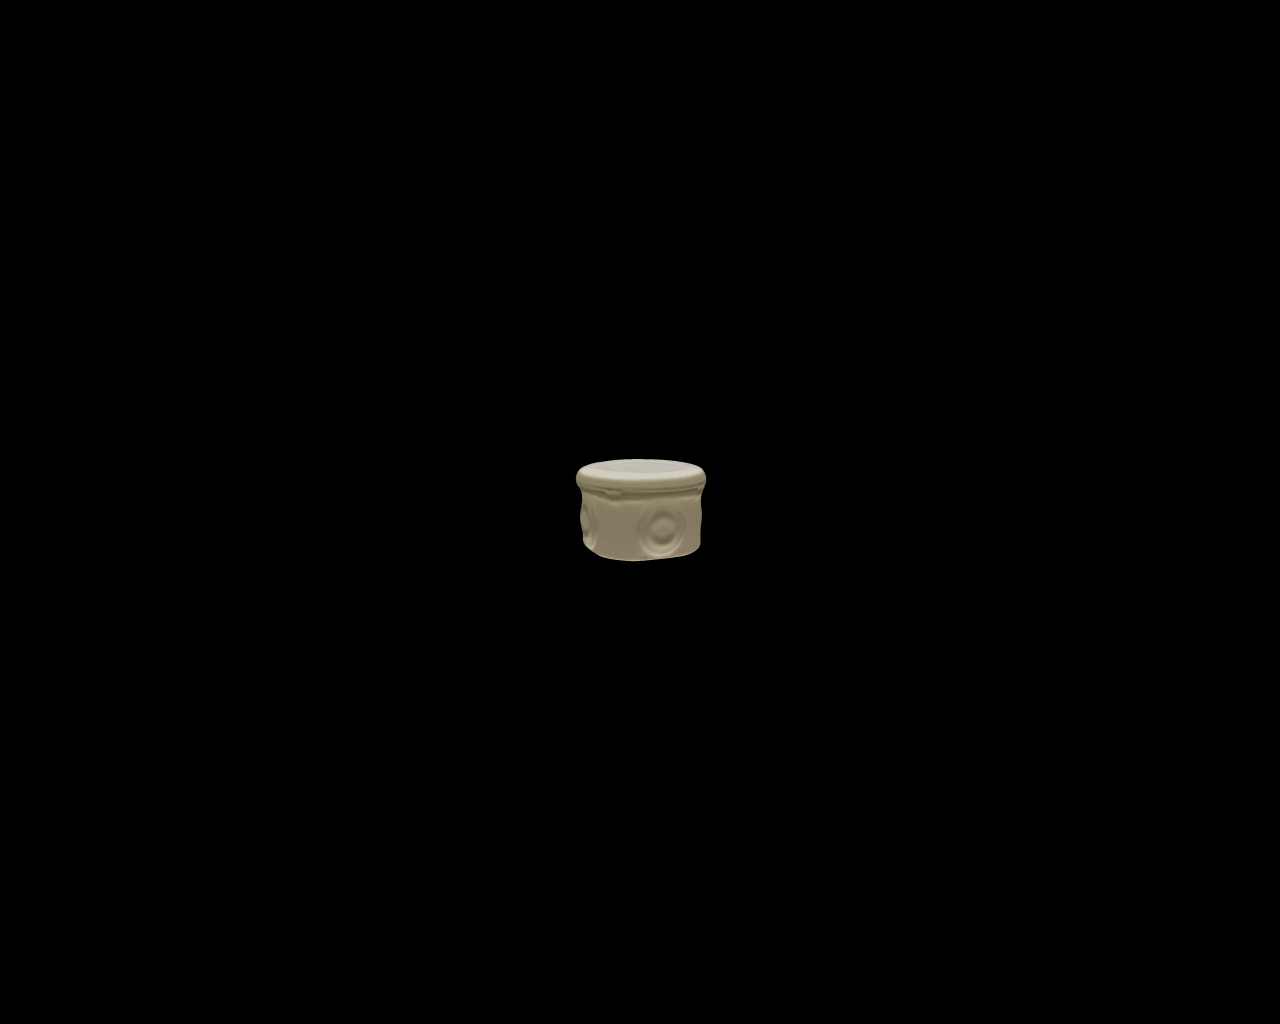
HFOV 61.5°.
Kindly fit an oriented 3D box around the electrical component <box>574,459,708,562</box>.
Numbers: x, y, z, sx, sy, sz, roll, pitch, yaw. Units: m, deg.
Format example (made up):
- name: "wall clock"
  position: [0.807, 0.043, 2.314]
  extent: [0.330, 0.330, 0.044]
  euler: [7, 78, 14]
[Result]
- name: "electrical component"
  position: [0.001, -0.003, 0.650]
  extent: [0.080, 0.051, 0.080]
  euler: [0, 11, 0]
